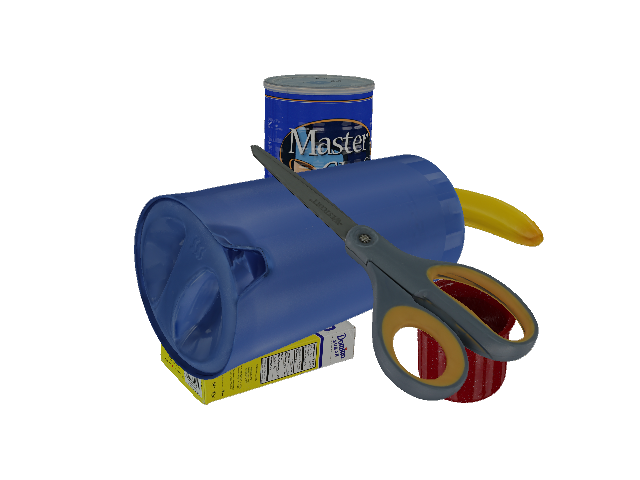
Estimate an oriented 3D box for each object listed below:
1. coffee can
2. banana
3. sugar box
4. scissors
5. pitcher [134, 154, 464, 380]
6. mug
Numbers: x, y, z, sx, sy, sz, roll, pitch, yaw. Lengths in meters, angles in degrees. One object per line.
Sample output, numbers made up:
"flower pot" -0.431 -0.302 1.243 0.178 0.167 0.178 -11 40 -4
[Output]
"coffee can" -0.003 -0.081 1.003 0.103 0.140 0.103 1 15 0
"banana" 0.148 -0.028 1.136 0.198 0.037 0.069 10 39 26
"sugar box" -0.062 0.103 1.074 0.175 0.048 0.093 -17 33 -30
"scissors" 0.020 0.018 0.581 0.202 0.016 0.096 28 52 17
"pitcher" -0.015 0.009 0.819 0.242 0.145 0.149 -16 41 -36
"mug" 0.130 0.085 0.981 0.093 0.081 0.117 -2 39 4
